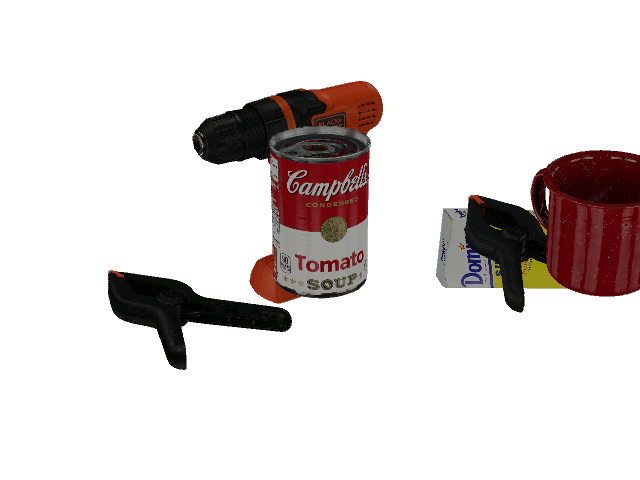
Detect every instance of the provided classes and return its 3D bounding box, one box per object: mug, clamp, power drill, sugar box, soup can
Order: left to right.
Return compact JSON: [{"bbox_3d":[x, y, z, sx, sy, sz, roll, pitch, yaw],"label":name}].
[{"bbox_3d":[-0.158,0.076,1.119,0.210,0.036,0.164,17,21,30],"label":"clamp"},{"bbox_3d":[-0.026,-0.041,0.948,0.184,0.188,0.057,-17,33,-29],"label":"power drill"},{"bbox_3d":[-0.001,-0.020,0.731,0.068,0.102,0.068,0,24,0],"label":"soup can"},{"bbox_3d":[0.234,0.011,1.298,0.176,0.093,0.048,-1,22,-10],"label":"sugar box"},{"bbox_3d":[0.211,0.005,1.080,0.120,0.039,0.171,-7,39,-18],"label":"clamp"},{"bbox_3d":[0.204,-0.016,0.805,0.093,0.081,0.117,-24,36,-31],"label":"mug"}]
